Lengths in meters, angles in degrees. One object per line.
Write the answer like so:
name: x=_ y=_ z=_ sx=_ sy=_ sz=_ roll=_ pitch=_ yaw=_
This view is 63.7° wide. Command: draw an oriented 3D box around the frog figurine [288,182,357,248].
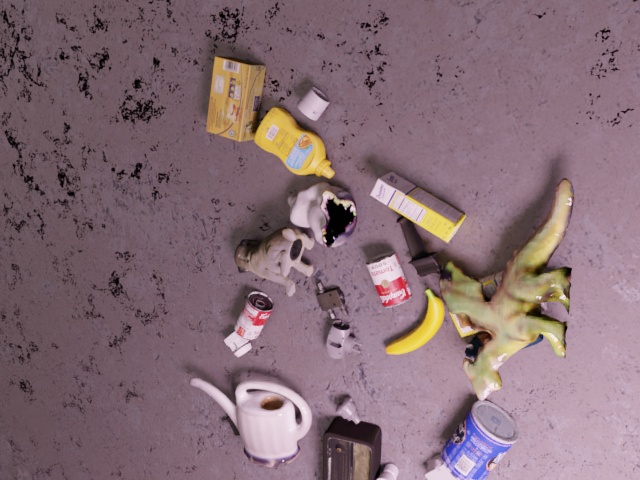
frog figurine: x=0.003 y=-0.056 z=1.121 sx=0.160 sy=0.124 sz=0.136 roll=14 pitch=125 yaw=60

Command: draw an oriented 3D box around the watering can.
watering can: x=-0.174 y=0.454 z=1.320 sx=0.347 sy=0.105 sz=0.222 roll=1 pitch=105 yaw=24

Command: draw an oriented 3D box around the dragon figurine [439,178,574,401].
dragon figurine: x=0.331 y=0.093 z=0.943 sx=0.243 sy=0.122 sz=0.409 roll=3 pitch=93 yaw=32
